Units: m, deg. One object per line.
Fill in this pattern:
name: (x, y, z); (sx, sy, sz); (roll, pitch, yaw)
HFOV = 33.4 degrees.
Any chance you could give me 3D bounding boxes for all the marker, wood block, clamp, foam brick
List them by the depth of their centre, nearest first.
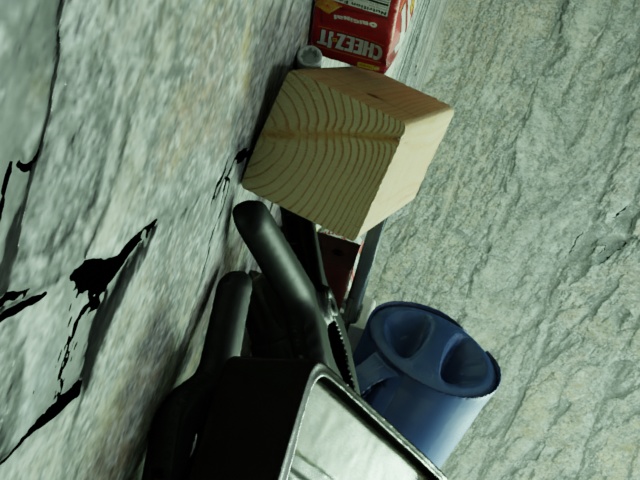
clamp: (-0.072, 0.105, 0.723); (0.171, 0.039, 0.120); (-51, 125, -49)
wood block: (0.029, -0.073, 0.803); (0.090, 0.091, 0.205); (-66, 169, 15)
clamp: (-0.008, 0.044, 0.820); (0.164, 0.036, 0.210); (-66, 138, -69)
marker: (-0.010, -0.111, 0.835); (0.121, 0.020, 0.020); (96, 13, -66)
foam brick: (-0.009, 0.025, 0.990); (0.053, 0.078, 0.051); (-66, 172, -59)

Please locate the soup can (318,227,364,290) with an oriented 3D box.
soup can: (0.012, 0.033, 1.276); (0.102, 0.068, 0.069); (-66, 172, -54)

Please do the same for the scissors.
scissors: (0.032, 0.053, 0.973); (0.096, 0.016, 0.201); (95, 12, -69)

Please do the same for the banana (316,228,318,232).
banana: (-0.014, 0.017, 1.123); (0.198, 0.037, 0.069); (92, 18, -72)

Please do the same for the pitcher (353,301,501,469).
pitcher: (0.054, 0.189, 1.016); (0.145, 0.149, 0.243); (-86, -161, -61)

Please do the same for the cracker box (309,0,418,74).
cracker box: (0.057, -0.252, 0.771); (0.214, 0.072, 0.164); (100, 10, -59)
